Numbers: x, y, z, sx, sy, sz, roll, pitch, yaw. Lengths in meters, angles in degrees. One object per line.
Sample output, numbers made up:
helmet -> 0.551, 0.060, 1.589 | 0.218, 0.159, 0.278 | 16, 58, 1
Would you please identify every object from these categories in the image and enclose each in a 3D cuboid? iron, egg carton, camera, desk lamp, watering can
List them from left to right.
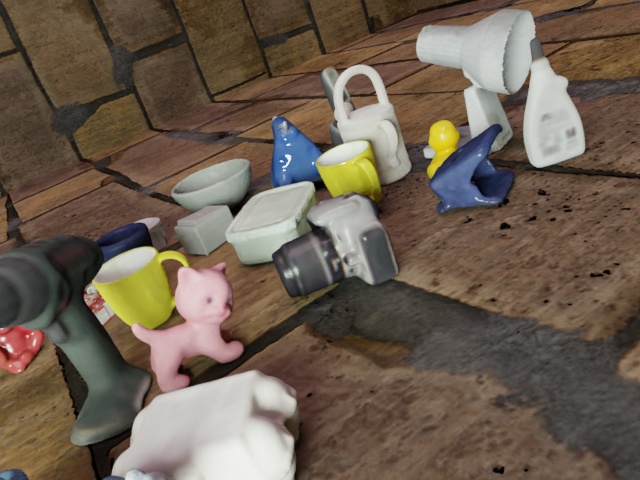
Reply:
egg carton -> -0.088, 0.166, 0.456 | 0.150, 0.069, 0.107 | -17, 23, 9
iron -> -0.062, -0.181, 1.116 | 0.118, 0.142, 0.257 | -23, 23, -5
camera -> 0.006, 0.003, 0.701 | 0.137, 0.101, 0.143 | -24, 23, -8
watering can -> 0.076, -0.196, 0.966 | 0.172, 0.194, 0.101 | 7, 35, 48
desk lamp -> 0.245, -0.247, 0.914 | 0.202, 0.214, 0.118 | 3, 33, 44

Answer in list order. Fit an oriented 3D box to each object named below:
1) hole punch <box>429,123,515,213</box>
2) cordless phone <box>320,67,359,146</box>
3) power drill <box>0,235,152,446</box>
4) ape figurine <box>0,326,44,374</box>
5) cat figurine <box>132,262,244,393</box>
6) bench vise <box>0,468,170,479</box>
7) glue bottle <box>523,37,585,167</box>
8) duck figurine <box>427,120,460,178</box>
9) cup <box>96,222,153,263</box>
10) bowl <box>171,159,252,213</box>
hole punch -> 0.200, -0.099, 0.778 | 0.100, 0.091, 0.109 | -5, 27, 33
cordless phone -> 0.063, -0.262, 1.136 | 0.094, 0.185, 0.148 | -9, 25, 25
power drill -> -0.253, 0.095, 0.573 | 0.075, 0.209, 0.229 | -19, 23, 3
ape figurine -> -0.433, 0.130, 0.795 | 0.078, 0.092, 0.075 | -34, 27, -30
cat figurine -> -0.140, 0.083, 0.623 | 0.128, 0.118, 0.067 | -30, 25, -21
bench vise -> -0.204, 0.167, 0.356 | 0.208, 0.220, 0.121 | -27, 24, -15
glue bottle -> 0.311, -0.191, 0.784 | 0.078, 0.173, 0.037 | -18, 23, 6
duck figurine -> 0.196, -0.140, 0.881 | 0.077, 0.086, 0.104 | -18, 23, 6
cup -> -0.303, 0.039, 0.886 | 0.091, 0.095, 0.118 | 6, 34, 47
bowl -> -0.202, -0.094, 1.127 | 0.167, 0.075, 0.167 | -17, 23, 8
